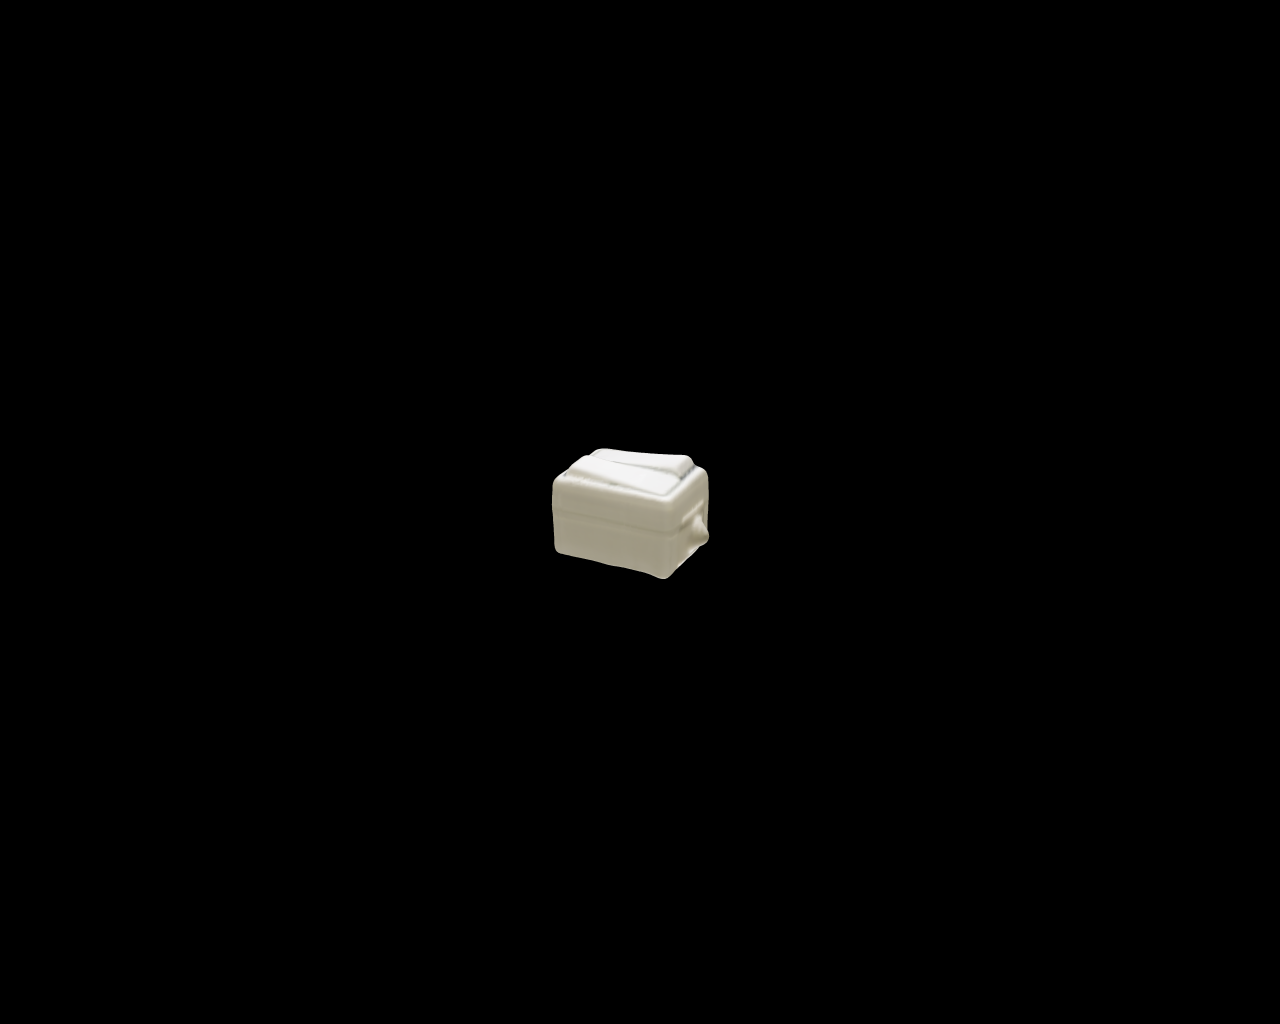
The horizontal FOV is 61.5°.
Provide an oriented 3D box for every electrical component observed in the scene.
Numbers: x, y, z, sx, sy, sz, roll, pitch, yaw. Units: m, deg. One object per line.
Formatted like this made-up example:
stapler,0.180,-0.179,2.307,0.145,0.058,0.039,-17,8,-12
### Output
electrical component,0.001,-0.003,0.650,0.096,0.061,0.062,12,28,25
